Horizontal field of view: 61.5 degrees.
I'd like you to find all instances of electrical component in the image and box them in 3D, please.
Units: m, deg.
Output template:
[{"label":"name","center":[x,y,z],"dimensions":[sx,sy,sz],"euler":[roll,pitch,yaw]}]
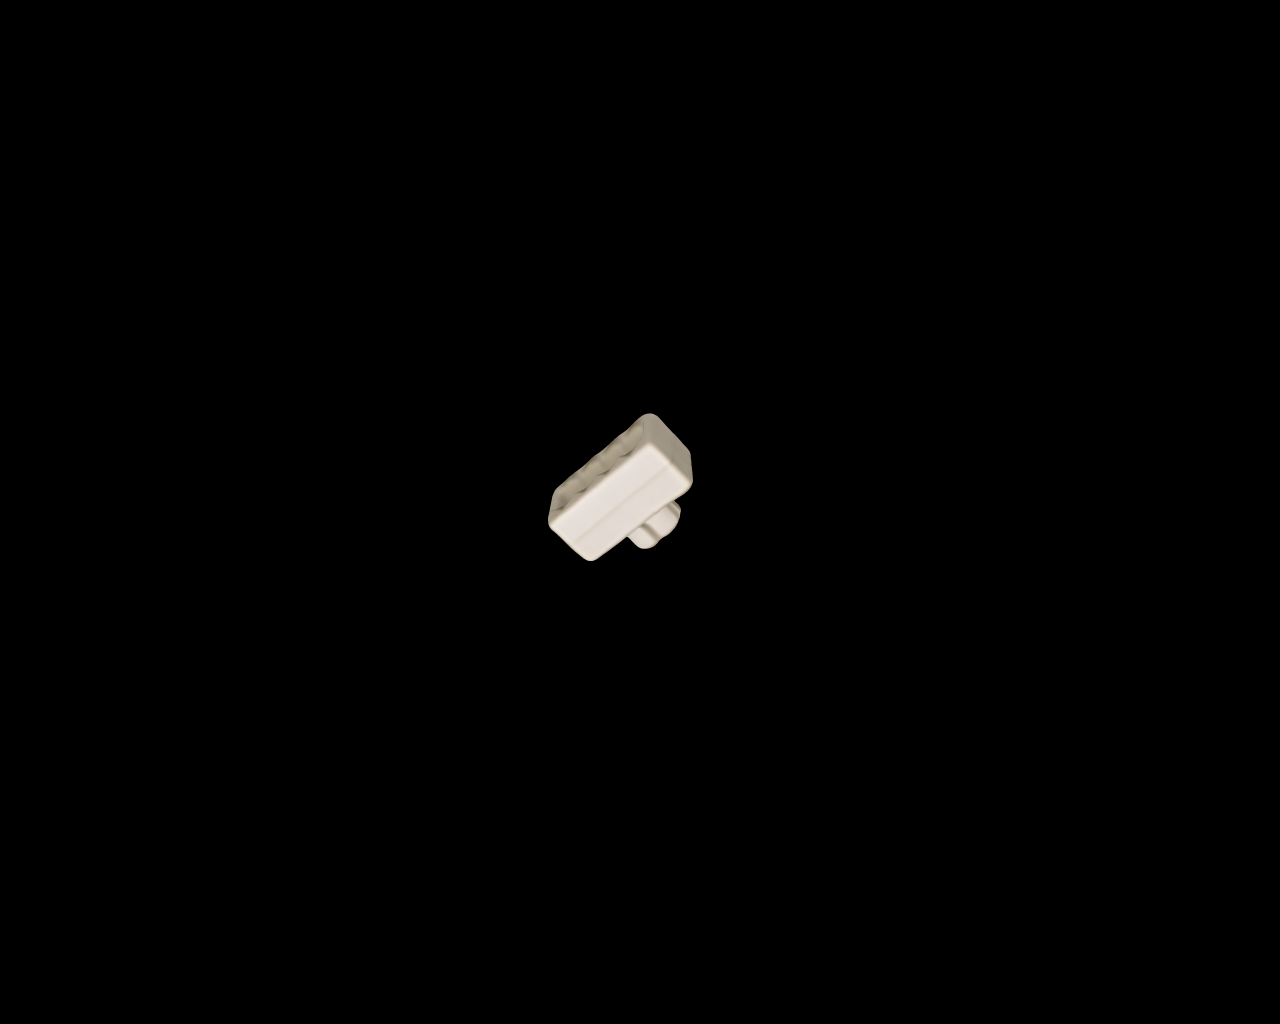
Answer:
[{"label":"electrical component","center":[0.001,-0.003,0.650],"dimensions":[0.083,0.075,0.047],"euler":[-38,22,18]}]
